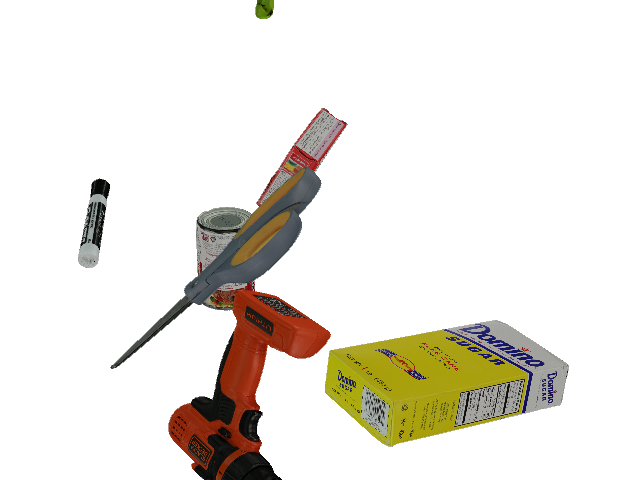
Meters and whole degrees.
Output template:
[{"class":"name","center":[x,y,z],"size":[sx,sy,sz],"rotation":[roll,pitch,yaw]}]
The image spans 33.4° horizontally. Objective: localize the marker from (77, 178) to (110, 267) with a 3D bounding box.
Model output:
[{"class":"marker","center":[-0.220,-0.020,1.039],"size":[0.020,0.020,0.121],"rotation":[0,40,-4]}]

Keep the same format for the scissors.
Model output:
[{"class":"scissors","center":[-0.072,0.032,0.681],"size":[0.016,0.202,0.096],"rotation":[41,11,-16]}]

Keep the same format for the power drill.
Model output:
[{"class":"power drill","center":[-0.060,0.155,1.017],"size":[0.057,0.188,0.185],"rotation":[14,13,-47]}]

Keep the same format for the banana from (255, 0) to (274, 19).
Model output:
[{"class":"banana","center":[-0.097,-0.191,0.681],"size":[0.198,0.069,0.037],"rotation":[19,-34,29]}]

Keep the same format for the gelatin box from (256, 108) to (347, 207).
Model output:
[{"class":"gelatin box","center":[-0.017,-0.070,0.957],"size":[0.030,0.073,0.089],"rotation":[34,35,-2]}]

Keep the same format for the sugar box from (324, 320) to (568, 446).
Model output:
[{"class":"sugar box","center":[0.102,0.110,0.858],"size":[0.175,0.048,0.093],"rotation":[-10,26,-30]}]

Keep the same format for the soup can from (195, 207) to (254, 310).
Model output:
[{"class":"soup can","center":[-0.110,0.020,1.238],"size":[0.068,0.102,0.068],"rotation":[1,25,-1]}]
